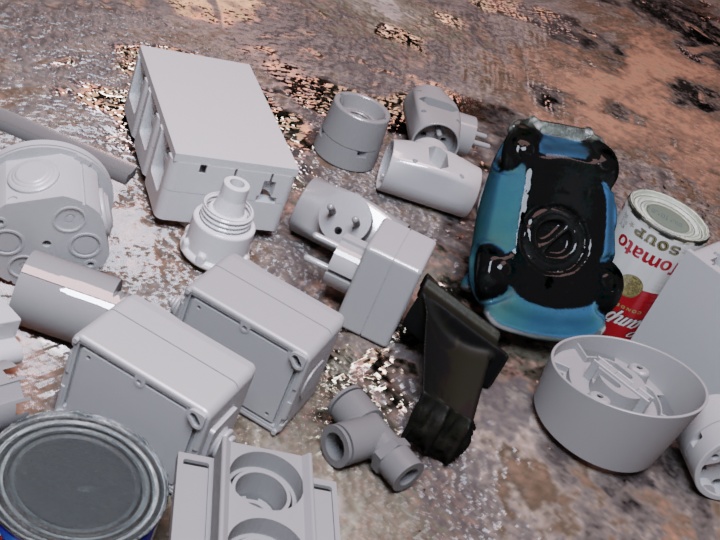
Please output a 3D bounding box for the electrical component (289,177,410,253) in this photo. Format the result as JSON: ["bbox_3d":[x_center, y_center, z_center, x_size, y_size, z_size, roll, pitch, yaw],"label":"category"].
[{"bbox_3d":[-0.009,-0.033,0.757,0.077,0.043,0.079,28,-5,7],"label":"electrical component"}]

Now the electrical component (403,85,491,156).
[{"bbox_3d":[0.080,-0.126,0.971,0.079,0.043,0.077,14,33,-14],"label":"electrical component"}]

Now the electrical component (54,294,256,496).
[{"bbox_3d":[-0.099,0.065,0.557,0.096,0.061,0.061,29,32,10],"label":"electrical component"}]

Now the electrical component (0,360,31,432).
[{"bbox_3d":[-0.190,0.065,0.522,0.040,0.040,0.046,40,30,25],"label":"electrical component"}]

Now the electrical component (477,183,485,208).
[{"bbox_3d":[0.144,-0.050,0.899,0.081,0.043,0.043,14,33,-14],"label":"electrical component"}]

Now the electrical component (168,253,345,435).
[{"bbox_3d":[-0.065,0.036,0.621,0.096,0.061,0.061,29,32,10],"label":"electrical component"}]

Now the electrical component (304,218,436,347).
[{"bbox_3d":[0.000,0.000,0.713,0.077,0.065,0.047,26,32,4],"label":"electrical component"}]

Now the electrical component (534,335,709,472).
[{"bbox_3d":[0.166,0.082,0.700,0.099,0.064,0.099,16,33,-11],"label":"electrical component"}]

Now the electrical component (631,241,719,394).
[{"bbox_3d":[0.289,0.077,0.746,0.060,0.105,0.186,-16,49,-45],"label":"electrical component"}]

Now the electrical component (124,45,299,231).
[{"bbox_3d":[-0.113,-0.094,0.783,0.089,0.061,0.150,5,36,-26],"label":"electrical component"}]

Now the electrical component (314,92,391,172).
[{"bbox_3d":[-0.005,-0.116,0.898,0.055,0.047,0.055,16,33,-11],"label":"electrical component"}]

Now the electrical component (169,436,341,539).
[{"bbox_3d":[-0.049,0.142,0.475,0.079,0.063,0.121,14,33,-15],"label":"electrical component"}]

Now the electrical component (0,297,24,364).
[{"bbox_3d":[-0.215,0.030,0.552,0.066,0.048,0.055,41,28,26],"label":"electrical component"}]

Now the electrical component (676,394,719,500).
[{"bbox_3d":[0.238,0.115,0.707,0.055,0.055,0.047,13,30,-16],"label":"electrical component"}]

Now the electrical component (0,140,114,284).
[{"bbox_3d":[-0.185,-0.032,0.631,0.080,0.080,0.051,7,41,-24],"label":"electrical component"}]

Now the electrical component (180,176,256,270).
[{"bbox_3d":[-0.089,-0.032,0.706,0.048,0.062,0.048,16,33,-11],"label":"electrical component"}]

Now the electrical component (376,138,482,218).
[{"bbox_3d":[0.057,-0.085,0.894,0.077,0.043,0.079,17,33,-10],"label":"electrical component"}]

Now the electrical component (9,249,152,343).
[{"bbox_3d":[-0.151,0.022,0.605,0.081,0.043,0.043,20,32,-6],"label":"electrical component"}]
